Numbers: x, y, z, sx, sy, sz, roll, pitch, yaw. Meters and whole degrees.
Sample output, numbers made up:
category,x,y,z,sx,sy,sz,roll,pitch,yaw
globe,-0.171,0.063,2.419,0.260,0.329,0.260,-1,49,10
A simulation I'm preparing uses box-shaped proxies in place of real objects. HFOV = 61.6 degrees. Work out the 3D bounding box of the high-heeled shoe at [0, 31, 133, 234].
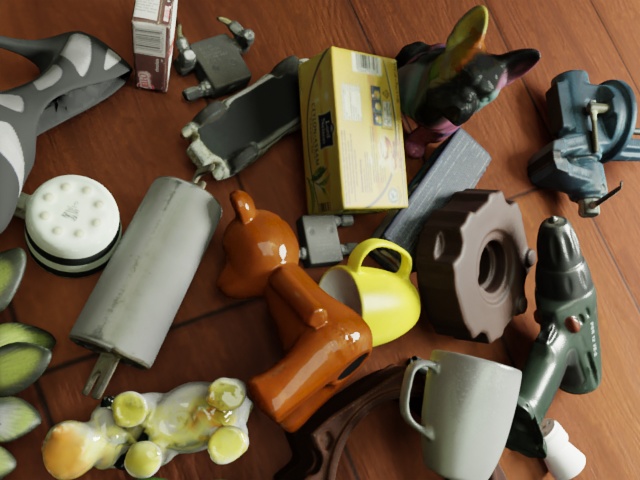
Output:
category,x,y,z,sx,sy,sz,roll,pitch,yaw
high-heeled shoe,-0.236,-0.101,0.491,0.145,0.086,0.249,9,55,-40

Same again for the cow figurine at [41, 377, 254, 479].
category,x,y,z,sx,sy,sz,roll,pitch,yaw
cow figurine,-0.143,0.160,0.468,0.167,0.098,0.068,-8,82,-5

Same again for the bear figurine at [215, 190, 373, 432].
category,x,y,z,sx,sy,sz,roll,pitch,yaw
bear figurine,-0.047,0.059,0.504,0.132,0.120,0.196,-40,70,-13

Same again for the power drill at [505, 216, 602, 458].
category,x,y,z,sx,sy,sz,roll,pitch,yaw
power drill,0.244,0.116,0.598,0.207,0.086,0.231,-48,125,-34

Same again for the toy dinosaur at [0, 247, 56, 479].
category,x,y,z,sx,sy,sz,roll,pitch,yaw
toy dinosaur,-0.330,0.062,0.412,0.198,0.105,0.471,-26,79,-35

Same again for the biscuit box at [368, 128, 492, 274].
category,x,y,z,sx,sy,sz,roll,pitch,yaw
biscuit box,0.136,-0.047,0.659,0.063,0.059,0.203,41,63,-5

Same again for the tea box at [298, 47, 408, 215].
category,x,y,z,sx,sy,sz,roll,pitch,yaw
tea box,0.036,-0.114,0.593,0.098,0.068,0.169,-1,88,-35

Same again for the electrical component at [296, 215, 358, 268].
category,x,y,z,sx,sy,sz,roll,pitch,yaw
electrical component,-0.001,-0.002,0.609,0.094,0.021,0.063,-6,75,-23

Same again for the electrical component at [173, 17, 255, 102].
category,x,y,z,sx,sy,sz,roll,pitch,yaw
electrical component,-0.120,-0.208,0.613,0.102,0.045,0.078,-23,82,-27

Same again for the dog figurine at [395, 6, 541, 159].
category,x,y,z,sx,sy,sz,roll,pitch,yaw
dog figurine,0.153,-0.194,0.626,0.108,0.219,0.191,36,64,-13

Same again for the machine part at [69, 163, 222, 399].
category,x,y,z,sx,sy,sz,roll,pitch,yaw
machine part,-0.158,0.028,0.503,0.079,0.079,0.243,25,65,-13

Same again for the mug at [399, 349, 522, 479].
category,x,y,z,sx,sy,sz,roll,pitch,yaw
mug,0.122,0.157,0.481,0.109,0.081,0.107,18,76,-22

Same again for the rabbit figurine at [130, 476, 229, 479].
category,x,y,z,sx,sy,sz,roll,pitch,yaw
rabbit figurine,-0.104,0.258,0.426,0.159,0.121,0.170,-32,90,-34

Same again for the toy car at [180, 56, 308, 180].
category,x,y,z,sx,sy,sz,roll,pitch,yaw
toy car,-0.066,-0.141,0.609,0.202,0.056,0.073,-40,98,-27

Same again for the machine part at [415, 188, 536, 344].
category,x,y,z,sx,sy,sz,roll,pitch,yaw
machine part,0.182,0.029,0.616,0.179,0.056,0.179,-3,95,-42

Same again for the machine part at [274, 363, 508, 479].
category,x,y,z,sx,sy,sz,roll,pitch,yaw
machine part,0.075,0.241,0.527,0.201,0.087,0.201,-25,84,-26

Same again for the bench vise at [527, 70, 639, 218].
category,x,y,z,sx,sy,sz,roll,pitch,yaw
bench vise,0.423,-0.137,0.769,0.241,0.128,0.223,1,63,-10
